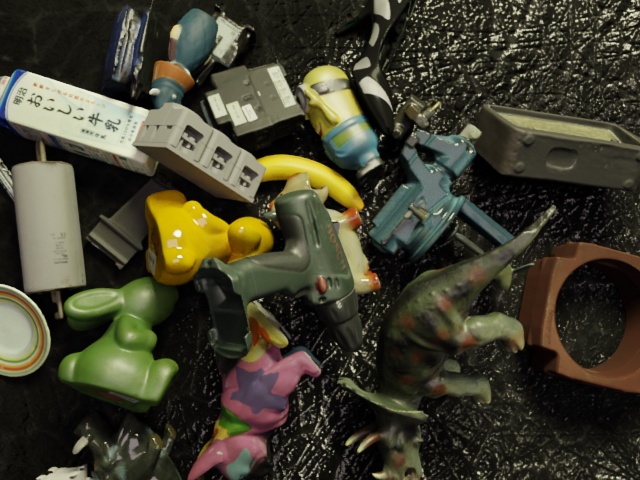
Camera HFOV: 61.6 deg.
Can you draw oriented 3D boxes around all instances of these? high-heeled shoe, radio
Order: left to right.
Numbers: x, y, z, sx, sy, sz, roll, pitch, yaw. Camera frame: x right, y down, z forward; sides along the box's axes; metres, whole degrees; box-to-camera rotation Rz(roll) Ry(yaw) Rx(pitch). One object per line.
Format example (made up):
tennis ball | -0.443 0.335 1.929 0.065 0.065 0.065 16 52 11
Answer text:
high-heeled shoe | 0.113 -0.273 0.798 0.145 0.086 0.249 -22 67 10
radio | 0.357 -0.138 0.801 0.230 0.131 0.073 5 118 -6

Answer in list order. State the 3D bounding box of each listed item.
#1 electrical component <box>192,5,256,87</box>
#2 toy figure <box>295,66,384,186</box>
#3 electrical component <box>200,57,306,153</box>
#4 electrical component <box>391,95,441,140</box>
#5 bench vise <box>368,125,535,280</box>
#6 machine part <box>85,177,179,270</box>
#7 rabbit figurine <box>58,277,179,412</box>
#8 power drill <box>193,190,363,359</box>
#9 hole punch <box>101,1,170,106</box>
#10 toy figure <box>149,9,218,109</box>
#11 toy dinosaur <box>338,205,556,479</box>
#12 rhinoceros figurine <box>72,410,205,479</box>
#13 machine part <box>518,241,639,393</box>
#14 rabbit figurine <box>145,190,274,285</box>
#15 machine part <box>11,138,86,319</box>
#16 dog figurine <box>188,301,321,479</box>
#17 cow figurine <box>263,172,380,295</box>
electrical component | -0.154 -0.276 0.795 0.075 0.048 0.119 30 85 -2
toy figure | 0.033 -0.170 0.793 0.089 0.082 0.180 -32 82 -25
electrical component | -0.101 -0.191 0.776 0.134 0.058 0.115 -19 70 -10
electrical component | 0.140 -0.184 0.804 0.045 0.102 0.078 33 107 -2
bench vise | 0.196 -0.039 0.771 0.241 0.129 0.223 39 82 3
machine part | -0.260 -0.032 0.759 0.084 0.039 0.139 41 81 4
rabbit figurine | -0.258 0.123 0.713 0.159 0.121 0.170 22 58 -12
power drill | -0.036 0.065 0.644 0.207 0.086 0.231 -21 103 -38
hole punch | -0.265 -0.251 0.749 0.092 0.115 0.142 10 82 1
toy figure | -0.189 -0.238 0.735 0.064 0.058 0.154 28 81 -21
toy dinosaur | 0.141 0.124 0.689 0.192 0.131 0.404 4 115 -21
rhinoceros figurine | -0.240 0.298 0.710 0.112 0.073 0.190 -42 92 0
machine part | 0.410 0.115 0.807 0.201 0.087 0.201 14 83 -5
rabbit figurine | -0.135 -0.001 0.719 0.173 0.163 0.121 -2 100 -34
machine part | -0.362 -0.015 0.718 0.079 0.079 0.243 -7 86 -8
dog figurine | -0.109 0.209 0.718 0.191 0.108 0.219 43 83 -2
cow figurine | -0.002 -0.002 0.763 0.127 0.085 0.194 -20 96 -6
